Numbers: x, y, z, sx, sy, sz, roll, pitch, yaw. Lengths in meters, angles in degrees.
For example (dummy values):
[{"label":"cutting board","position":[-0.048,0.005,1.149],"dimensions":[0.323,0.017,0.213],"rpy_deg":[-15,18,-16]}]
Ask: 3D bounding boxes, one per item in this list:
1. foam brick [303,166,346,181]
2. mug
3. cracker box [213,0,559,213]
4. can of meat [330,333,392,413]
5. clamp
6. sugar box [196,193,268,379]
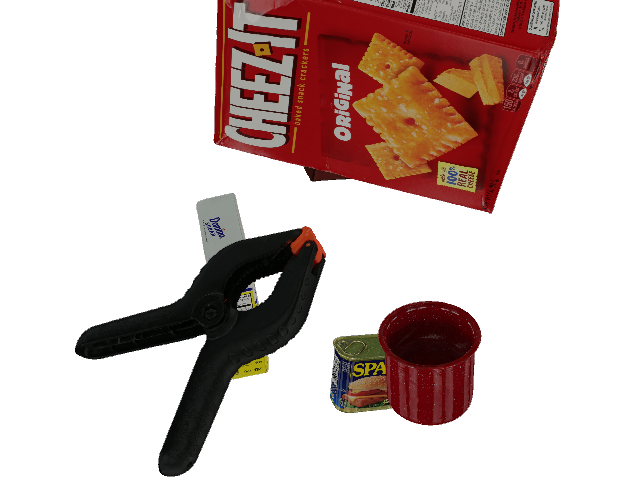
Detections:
[{"label":"foam brick","position":[0.014,-0.098,0.937],"dimensions":[0.051,0.078,0.053],"rpy_deg":[-4,37,-16]},{"label":"mug","position":[0.103,0.109,0.999],"dimensions":[0.093,0.081,0.117],"rpy_deg":[3,37,11]},{"label":"cracker box","position":[0.037,-0.113,0.732],"dimensions":[0.213,0.072,0.164],"rpy_deg":[14,-36,3]},{"label":"can of meat","position":[0.064,0.171,1.377],"dimensions":[0.102,0.084,0.057],"rpy_deg":[-3,25,-18]},{"label":"clamp","position":[-0.062,0.063,0.664],"dimensions":[0.171,0.120,0.039],"rpy_deg":[-35,-26,2]},{"label":"sugar box","position":[-0.087,0.048,1.060],"dimensions":[0.048,0.093,0.176],"rpy_deg":[-13,-44,-4]}]
